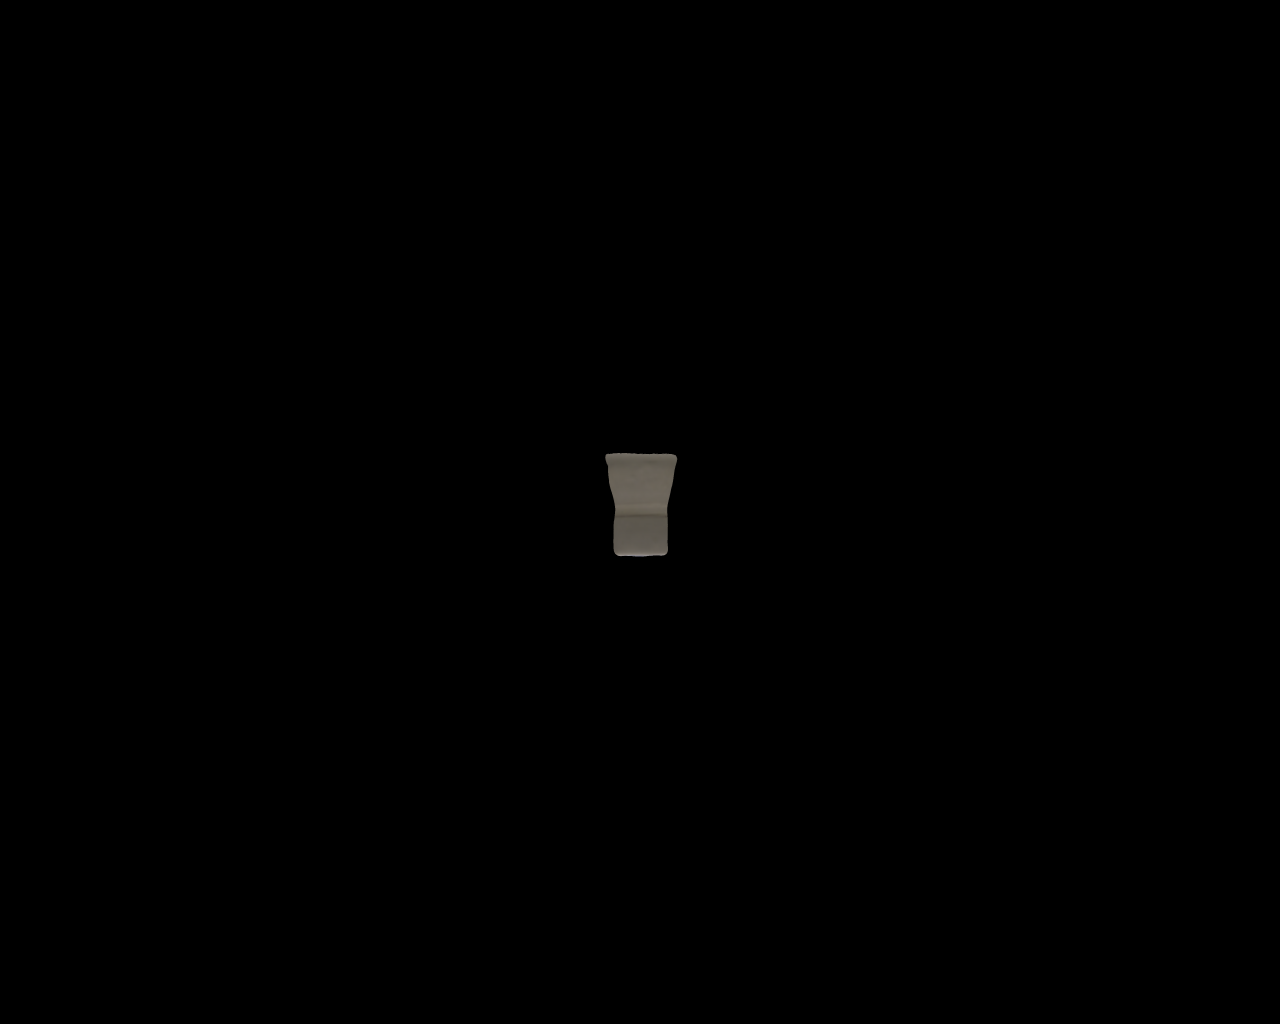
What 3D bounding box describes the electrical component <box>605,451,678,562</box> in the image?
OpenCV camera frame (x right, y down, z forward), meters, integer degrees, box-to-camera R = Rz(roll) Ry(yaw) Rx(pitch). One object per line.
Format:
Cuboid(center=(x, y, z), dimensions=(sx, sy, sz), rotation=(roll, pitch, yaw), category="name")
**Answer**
Cuboid(center=(0.001, -0.003, 0.650), dimensions=(0.044, 0.065, 0.044), rotation=(0, -2, 0), category="electrical component")
